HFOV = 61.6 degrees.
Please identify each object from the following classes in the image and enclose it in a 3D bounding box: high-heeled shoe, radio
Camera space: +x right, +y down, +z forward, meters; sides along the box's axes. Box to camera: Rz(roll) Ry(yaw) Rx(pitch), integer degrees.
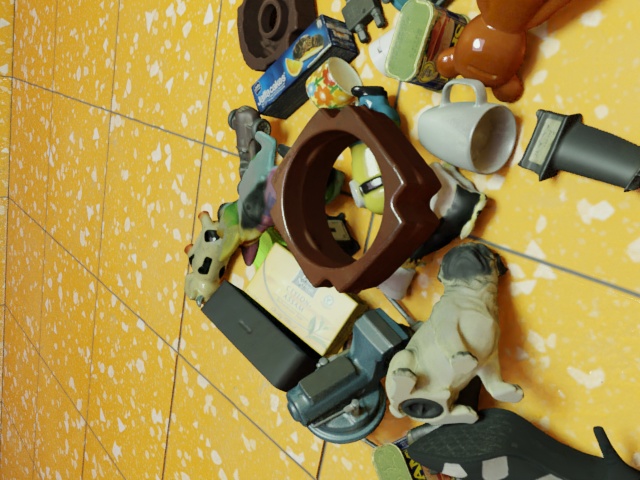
[{"bbox_3d":[0.231,0.268,0.592,0.249,0.086,0.145,-17,105,33],"label":"high-heeled shoe"},{"bbox_3d":[-0.087,0.167,0.903,0.230,0.131,0.073,36,86,39],"label":"radio"}]

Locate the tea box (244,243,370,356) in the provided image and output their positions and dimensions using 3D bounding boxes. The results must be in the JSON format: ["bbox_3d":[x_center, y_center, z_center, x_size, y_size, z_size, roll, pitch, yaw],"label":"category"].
[{"bbox_3d":[-0.021,0.090,0.835,0.170,0.068,0.098,34,95,24],"label":"tea box"}]

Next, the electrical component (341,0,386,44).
[{"bbox_3d":[0.063,-0.343,0.798,0.063,0.021,0.094,-32,69,43],"label":"electrical component"}]

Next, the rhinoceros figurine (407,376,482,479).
[{"bbox_3d":[0.176,0.241,0.687,0.112,0.073,0.190,-4,85,33],"label":"rhinoceros figurine"}]

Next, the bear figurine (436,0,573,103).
[{"bbox_3d":[0.217,-0.264,0.595,0.120,0.132,0.195,24,148,8],"label":"bear figurine"}]

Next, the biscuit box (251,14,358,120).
[{"bbox_3d":[-0.031,-0.273,0.873,0.203,0.063,0.059,-30,69,44],"label":"biscuit box"}]

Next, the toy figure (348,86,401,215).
[{"bbox_3d":[0.081,-0.124,0.753,0.089,0.082,0.180,-3,88,48],"label":"toy figure"}]

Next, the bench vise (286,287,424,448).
[{"bbox_3d":[0.060,0.206,0.754,0.129,0.224,0.240,33,148,34],"label":"bench vise"}]

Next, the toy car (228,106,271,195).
[{"bbox_3d":[-0.123,-0.137,0.954,0.089,0.053,0.201,30,134,38],"label":"toy car"}]

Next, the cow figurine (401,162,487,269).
[{"bbox_3d":[0.139,-0.013,0.700,0.098,0.068,0.167,47,116,26],"label":"cow figurine"}]

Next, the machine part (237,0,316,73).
[{"bbox_3d":[-0.075,-0.375,0.919,0.180,0.056,0.179,6,98,47],"label":"machine part"}]

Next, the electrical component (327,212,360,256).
[{"bbox_3d":[-0.002,-0.002,0.819,0.048,0.119,0.075,-43,65,39],"label":"electrical component"}]

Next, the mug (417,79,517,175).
[{"bbox_3d":[0.167,-0.139,0.650,0.107,0.081,0.109,27,144,51],"label":"mug"}]

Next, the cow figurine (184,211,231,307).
[{"bbox_3d":[-0.221,0.049,1.084,0.194,0.085,0.127,-59,47,30],"label":"cow figurine"}]

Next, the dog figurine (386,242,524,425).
[{"bbox_3d":[0.148,0.107,0.647,0.172,0.121,0.191,-27,33,30],"label":"dog figurine"}]

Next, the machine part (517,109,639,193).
[{"bbox_3d":[0.283,-0.091,0.572,0.139,0.039,0.084,30,105,44],"label":"machine part"}]

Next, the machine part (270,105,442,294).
[{"bbox_3d":[0.039,-0.050,0.683,0.201,0.087,0.201,-52,58,35],"label":"machine part"}]

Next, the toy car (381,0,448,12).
[{"bbox_3d":[0.109,-0.375,0.691,0.109,0.103,0.161,-32,72,42],"label":"toy car"}]

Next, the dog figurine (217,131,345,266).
[{"bbox_3d":[-0.079,-0.047,0.868,0.192,0.108,0.219,31,100,32],"label":"dog figurine"}]
